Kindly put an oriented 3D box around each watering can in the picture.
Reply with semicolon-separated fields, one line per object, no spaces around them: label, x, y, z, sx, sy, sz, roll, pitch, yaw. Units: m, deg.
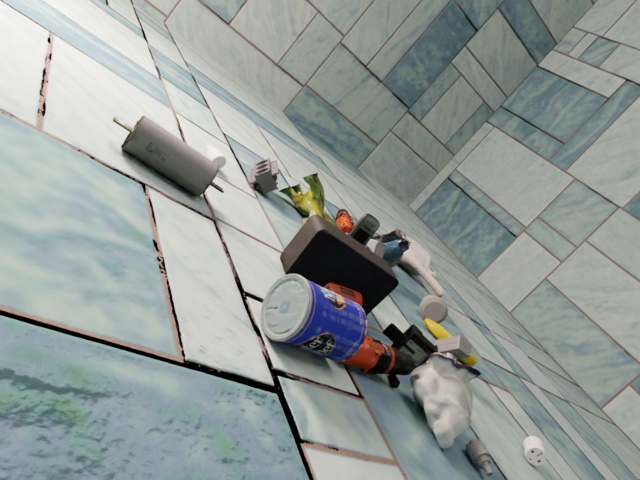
watering can;0.342;0.074;1.877;0.223;0.103;0.353;37;14;-13

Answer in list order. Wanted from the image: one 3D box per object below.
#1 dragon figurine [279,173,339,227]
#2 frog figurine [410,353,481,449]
dragon figurine;0.005;-0.077;1.523;0.243;0.121;0.413;59;16;1
frog figurine;0.224;0.304;0.943;0.135;0.121;0.163;43;46;-32
